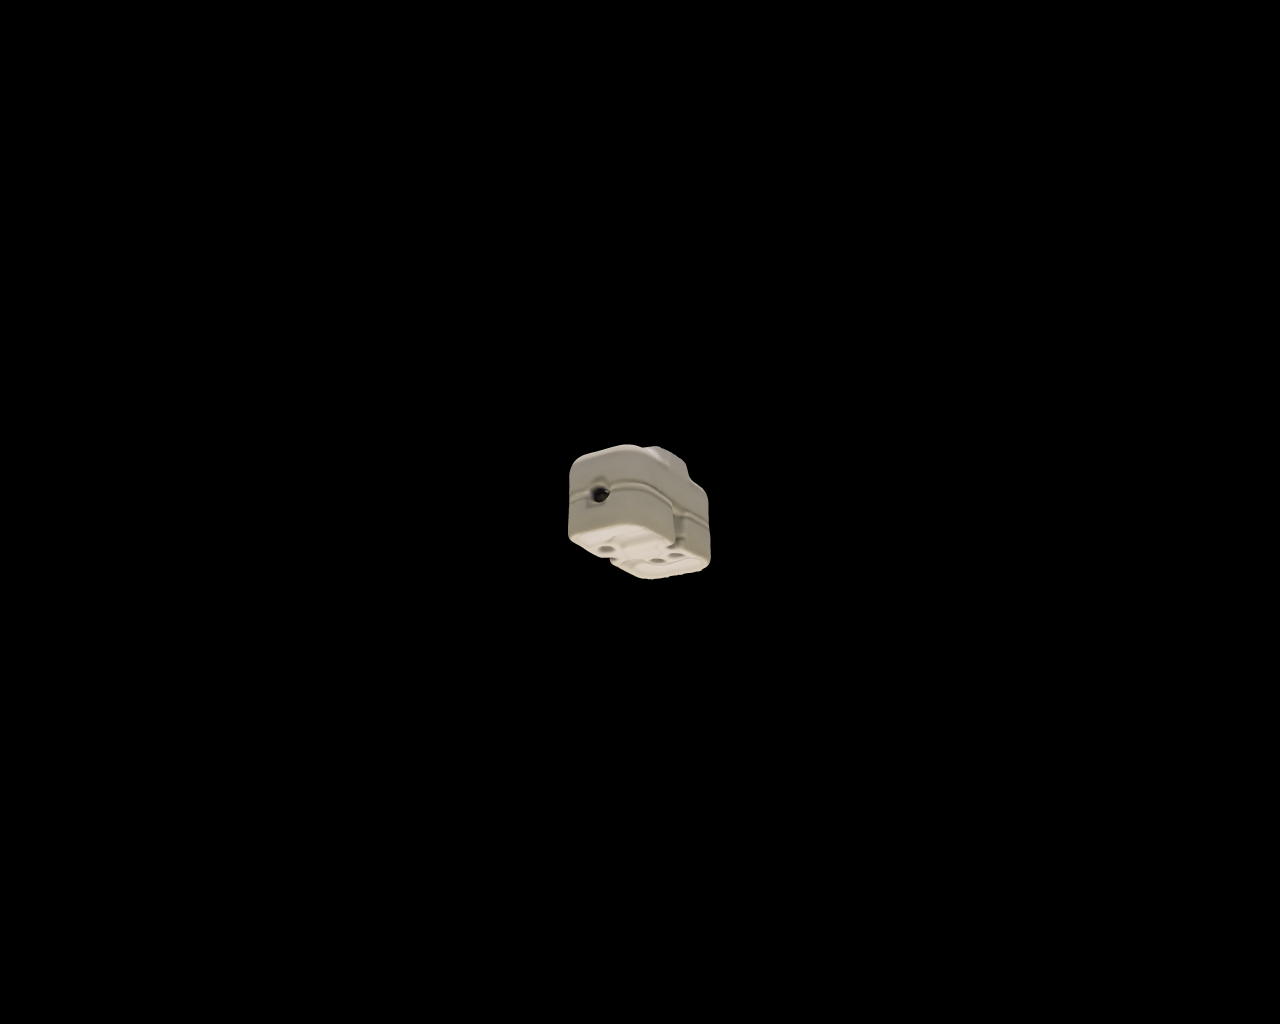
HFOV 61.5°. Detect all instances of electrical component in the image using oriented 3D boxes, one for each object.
[{"bbox_3d":[0.001,-0.003,0.650,0.053,0.059,0.095,-13,-26,29],"label":"electrical component"}]
